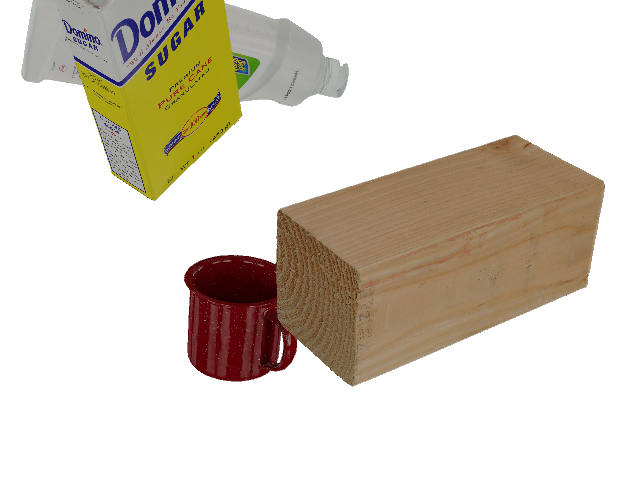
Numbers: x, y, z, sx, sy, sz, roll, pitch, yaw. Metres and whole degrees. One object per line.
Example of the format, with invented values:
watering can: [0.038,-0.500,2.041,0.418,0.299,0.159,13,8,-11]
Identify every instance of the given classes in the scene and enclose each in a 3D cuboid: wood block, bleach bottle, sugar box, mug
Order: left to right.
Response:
sugar box: [-0.098,-0.112,0.640,0.048,0.093,0.176,33,-25,19]
bleach bottle: [-0.103,-0.149,0.848,0.250,0.068,0.103,10,-31,-16]
mug: [-0.065,0.073,0.928,0.117,0.081,0.093,25,31,34]
wood block: [0.080,0.008,0.717,0.205,0.090,0.091,-19,36,-30]

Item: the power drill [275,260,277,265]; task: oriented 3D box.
power drill: [0.043,0.033,1.142,0.188,0.057,0.184,4,31,14]
